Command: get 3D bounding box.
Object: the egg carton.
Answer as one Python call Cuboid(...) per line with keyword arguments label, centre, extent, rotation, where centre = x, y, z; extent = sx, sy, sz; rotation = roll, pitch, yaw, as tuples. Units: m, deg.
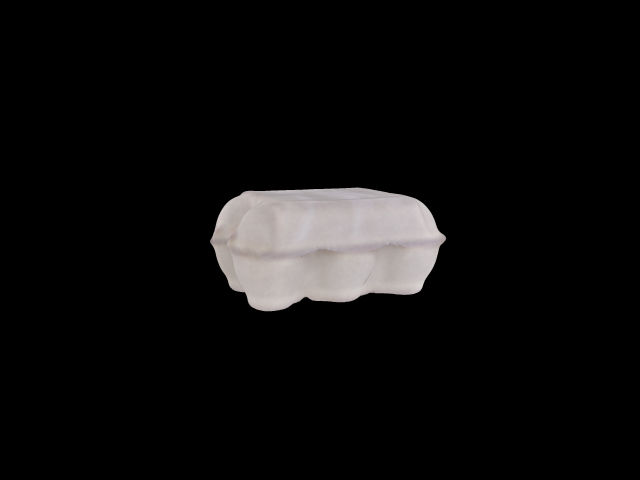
Cuboid(label="egg carton", centre=(0.004, 0.001, 0.400), extent=(0.151, 0.069, 0.107), rotation=(-5, 11, -24))
